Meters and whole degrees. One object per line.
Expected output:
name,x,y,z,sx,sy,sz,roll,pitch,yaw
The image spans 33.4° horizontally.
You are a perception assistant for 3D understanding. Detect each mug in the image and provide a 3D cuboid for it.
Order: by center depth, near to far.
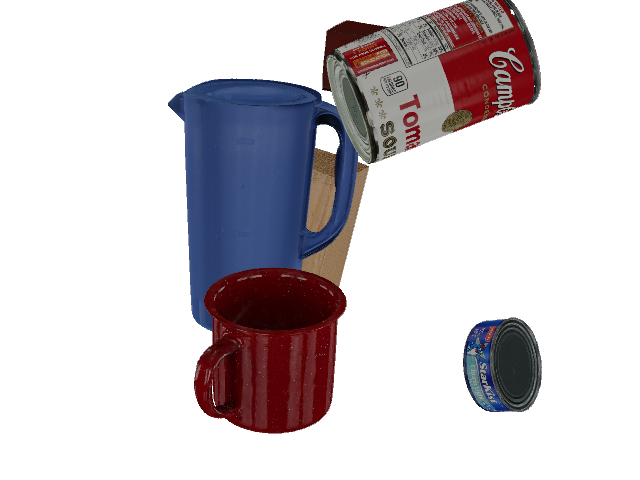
mug,-0.038,0.078,0.703,0.093,0.081,0.117,19,29,32

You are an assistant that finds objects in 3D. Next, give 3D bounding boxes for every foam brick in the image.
foam brick,0.046,-0.146,0.875,0.078,0.051,0.052,13,24,19

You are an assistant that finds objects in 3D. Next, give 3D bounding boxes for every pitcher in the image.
pitcher,-0.060,-0.032,1.046,0.144,0.243,0.149,-9,22,-32

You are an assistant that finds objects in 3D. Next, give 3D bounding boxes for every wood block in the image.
wood block,-0.020,0.001,1.277,0.090,0.206,0.090,20,22,17

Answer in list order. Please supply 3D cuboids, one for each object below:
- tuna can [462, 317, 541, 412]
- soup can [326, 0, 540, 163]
tuna can,0.167,0.115,0.980,0.034,0.086,0.085,-9,-6,40
soup can,0.062,-0.092,0.599,0.102,0.068,0.068,-21,3,-7
